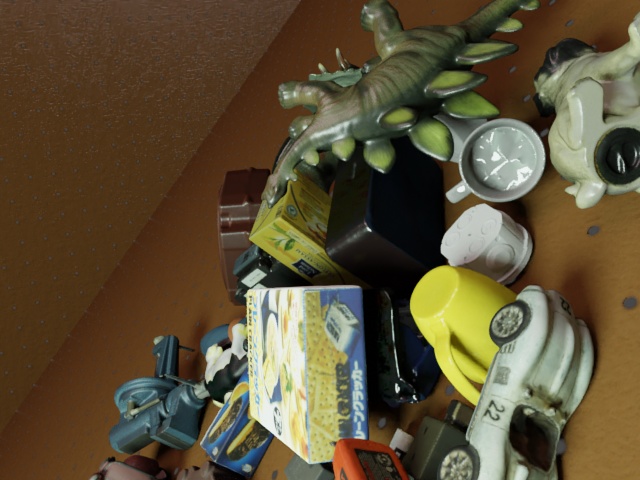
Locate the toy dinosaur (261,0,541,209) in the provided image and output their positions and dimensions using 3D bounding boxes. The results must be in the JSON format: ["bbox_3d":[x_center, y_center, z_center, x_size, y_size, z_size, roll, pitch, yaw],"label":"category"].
[{"bbox_3d":[0.116,-0.193,0.629,0.471,0.105,0.199,-44,56,-9],"label":"toy dinosaur"}]

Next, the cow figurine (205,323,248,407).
[{"bbox_3d":[-0.110,0.180,0.802,0.167,0.068,0.098,-41,32,34],"label":"cow figurine"}]

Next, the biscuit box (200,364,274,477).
[{"bbox_3d":[-0.074,0.202,0.715,0.059,0.062,0.202,3,60,60],"label":"biscuit box"}]

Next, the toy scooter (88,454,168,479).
[{"bbox_3d":[-0.284,0.362,0.794,0.184,0.135,0.075,-6,54,61],"label":"toy scooter"}]

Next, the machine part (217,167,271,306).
[{"bbox_3d":[-0.118,-0.005,0.907,0.202,0.087,0.200,-100,7,-58],"label":"machine part"}]

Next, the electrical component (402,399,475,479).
[{"bbox_3d":[0.103,0.185,0.445,0.102,0.045,0.078,-60,-4,-19],"label":"electrical component"}]

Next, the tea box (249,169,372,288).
[{"bbox_3d":[-0.001,-0.002,0.724,0.068,0.169,0.098,-32,30,39],"label":"tea box"}]

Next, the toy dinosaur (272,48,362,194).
[{"bbox_3d":[-0.006,-0.127,0.875,0.405,0.192,0.131,-57,22,-10],"label":"toy dinosaur"}]

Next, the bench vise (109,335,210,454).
[{"bbox_3d":[-0.273,0.253,0.938,0.223,0.128,0.241,-44,33,25],"label":"bench vise"}]

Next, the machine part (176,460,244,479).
[{"bbox_3d":[-0.155,0.363,0.655,0.179,0.056,0.179,-41,28,27],"label":"machine part"}]

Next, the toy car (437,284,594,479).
[{"bbox_3d":[0.149,0.128,0.394,0.056,0.073,0.201,-12,47,61],"label":"toy car"}]

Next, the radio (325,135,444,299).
[{"bbox_3d":[0.087,-0.046,0.669,0.073,0.131,0.230,-35,31,37],"label":"radio"}]

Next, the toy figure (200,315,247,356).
[{"bbox_3d":[-0.139,0.157,0.899,0.154,0.057,0.064,-28,40,36],"label":"toy figure"}]

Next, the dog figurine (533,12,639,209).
[{"bbox_3d":[0.256,-0.117,0.527,0.172,0.121,0.191,-49,10,2],"label":"dog figurine"}]

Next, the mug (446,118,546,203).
[{"bbox_3d":[0.188,-0.078,0.579,0.109,0.081,0.107,-46,-8,23],"label":"mug"}]

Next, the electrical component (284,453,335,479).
[{"bbox_3d":[-0.011,0.253,0.581,0.094,0.021,0.063,-55,25,-7],"label":"electrical component"}]

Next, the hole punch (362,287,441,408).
[{"bbox_3d":[0.075,0.109,0.564,0.142,0.092,0.115,-10,78,54],"label":"hole punch"}]

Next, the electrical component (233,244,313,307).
[{"bbox_3d":[-0.058,0.060,0.788,0.115,0.134,0.058,-37,29,28],"label":"electrical component"}]

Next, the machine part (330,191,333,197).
[{"bbox_3d":[0.078,-0.089,0.812,0.243,0.079,0.079,-54,24,-1],"label":"machine part"}]
